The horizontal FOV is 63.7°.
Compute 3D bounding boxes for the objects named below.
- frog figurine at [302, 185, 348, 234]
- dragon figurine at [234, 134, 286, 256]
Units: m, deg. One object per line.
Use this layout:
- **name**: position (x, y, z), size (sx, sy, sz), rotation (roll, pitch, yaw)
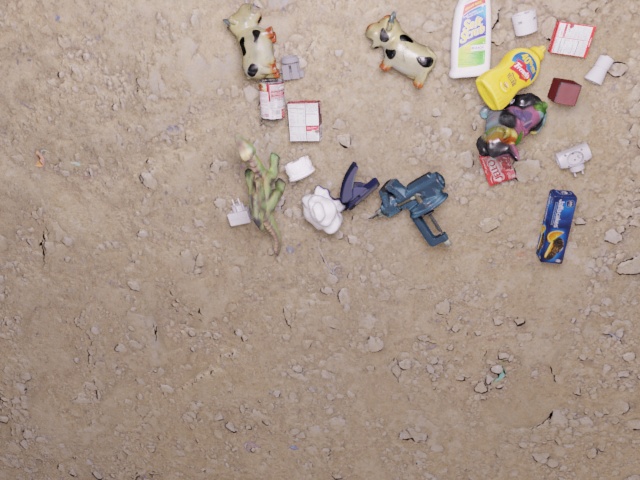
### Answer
- **frog figurine**: position (0.004, -0.073, 1.455), size (0.121, 0.162, 0.136), rotation (-30, 106, 22)
- **dragon figurine**: position (-0.166, -0.101, 1.436), size (0.122, 0.247, 0.404), rotation (-9, 109, 9)
